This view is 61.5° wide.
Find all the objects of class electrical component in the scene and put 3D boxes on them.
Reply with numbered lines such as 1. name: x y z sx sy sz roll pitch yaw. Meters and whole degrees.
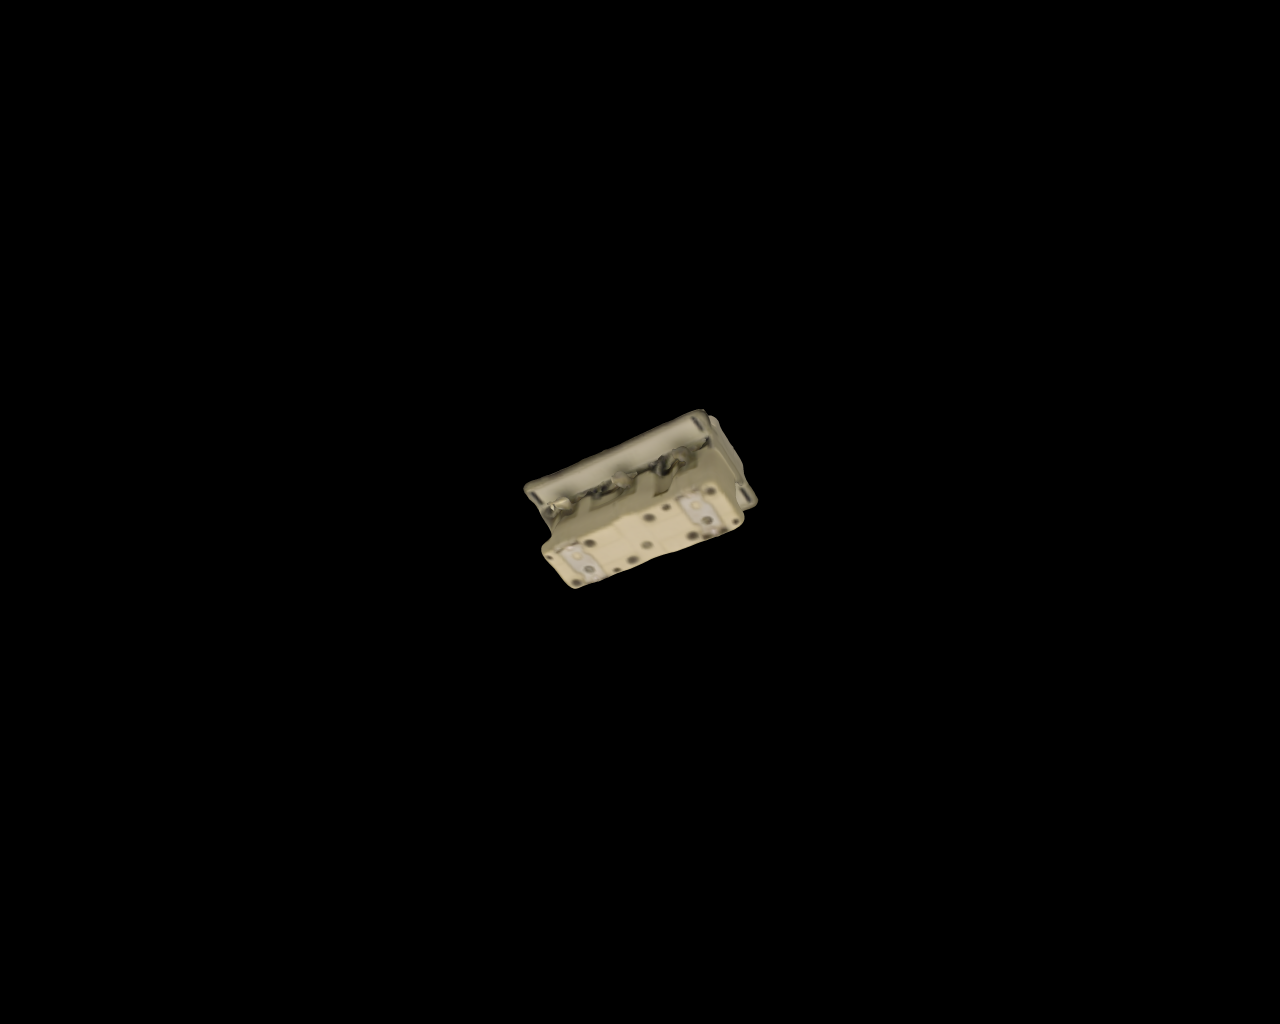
1. electrical component: 0.001 -0.003 0.650 0.121 0.078 0.063 -22 38 18
